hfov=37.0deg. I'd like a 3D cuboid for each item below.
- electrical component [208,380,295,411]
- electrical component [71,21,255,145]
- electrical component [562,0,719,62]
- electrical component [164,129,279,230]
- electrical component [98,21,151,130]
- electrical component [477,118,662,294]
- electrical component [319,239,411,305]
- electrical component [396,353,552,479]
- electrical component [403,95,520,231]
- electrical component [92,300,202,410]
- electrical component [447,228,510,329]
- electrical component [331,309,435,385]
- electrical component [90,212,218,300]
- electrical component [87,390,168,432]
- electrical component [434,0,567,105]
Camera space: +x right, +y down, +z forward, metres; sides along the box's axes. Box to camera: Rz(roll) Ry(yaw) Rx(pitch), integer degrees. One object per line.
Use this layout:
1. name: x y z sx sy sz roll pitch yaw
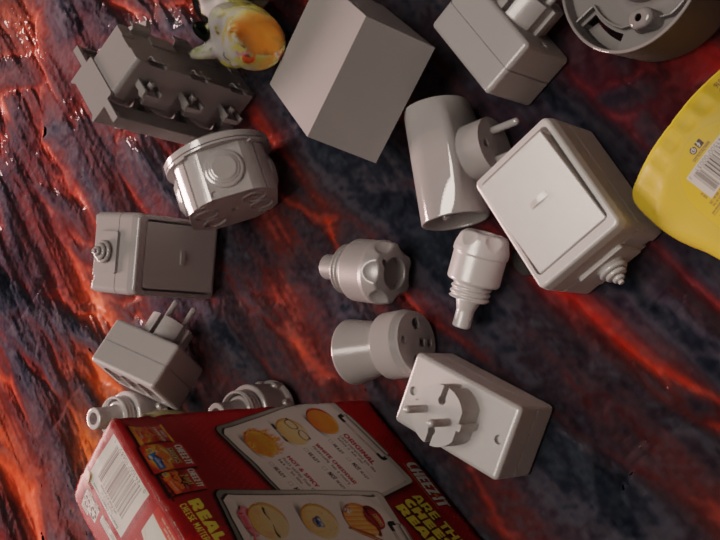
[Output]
1. electrical component: -0.081 0.103 0.773 0.048 0.062 0.048 -4 83 40
2. electrical component: -0.144 -0.136 0.809 0.063 0.121 0.078 -47 59 24
3. electrical component: 0.158 -0.165 0.592 0.099 0.064 0.099 -4 83 40
4. electrical component: -0.100 -0.067 0.794 0.080 0.080 0.051 -29 74 35
5. electrical component: -0.175 -0.155 0.875 0.042 0.064 0.081 -6 82 41
6. electrical component: 0.120 -0.031 0.615 0.062 0.061 0.096 -44 60 29
7. electrical component: 0.000 0.000 0.726 0.062 0.043 0.043 6 90 42
8. electrical component: 0.057 0.087 0.648 0.083 0.076 0.047 26 103 39
9. electrical component: 0.068 -0.072 0.674 0.079 0.043 0.077 -18 75 38
10. electrical component: -0.158 0.059 0.850 0.066 0.047 0.076 20 69 28
11. electrical component: 0.071 0.006 0.671 0.035 0.035 0.061 22 102 39
12. electrical component: 0.016 0.051 0.707 0.055 0.045 0.045 -13 78 39
13. electrical component: -0.160 -0.011 0.829 0.061 0.096 0.061 4 89 40
14. electrical component: -0.189 0.118 0.864 0.048 0.062 0.048 -4 83 40
15. electrical component: 0.097 -0.153 0.654 0.076 0.047 0.065 -49 58 28
